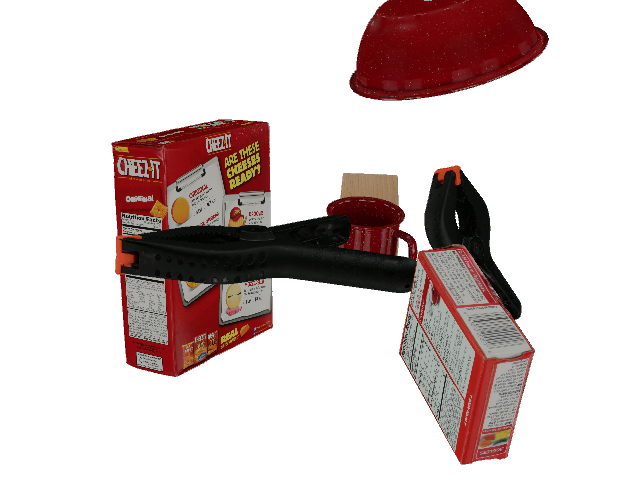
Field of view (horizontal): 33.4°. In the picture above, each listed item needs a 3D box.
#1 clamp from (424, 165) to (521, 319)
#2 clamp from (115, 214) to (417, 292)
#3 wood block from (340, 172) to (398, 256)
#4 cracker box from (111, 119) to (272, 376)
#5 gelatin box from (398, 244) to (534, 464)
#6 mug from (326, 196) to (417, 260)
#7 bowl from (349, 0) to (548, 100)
[{"bbox_3d":[0.133,0.017,1.028,0.039,0.171,0.120,-14,10,43],"label":"clamp"},{"bbox_3d":[-0.040,0.011,0.773,0.209,0.036,0.165,-2,13,-24],"label":"clamp"},{"bbox_3d":[0.073,-0.025,1.635,0.091,0.090,0.206,3,25,2],"label":"wood block"},{"bbox_3d":[-0.117,0.001,1.015,0.072,0.214,0.163,7,16,31],"label":"cracker box"},{"bbox_3d":[0.073,0.057,0.547,0.030,0.073,0.089,-6,37,-16],"label":"gelatin box"},{"bbox_3d":[0.061,0.005,1.268,0.117,0.081,0.093,16,28,24],"label":"mug"},{"bbox_3d":[0.095,-0.167,0.846,0.162,0.055,0.162,-14,24,6],"label":"bowl"}]
